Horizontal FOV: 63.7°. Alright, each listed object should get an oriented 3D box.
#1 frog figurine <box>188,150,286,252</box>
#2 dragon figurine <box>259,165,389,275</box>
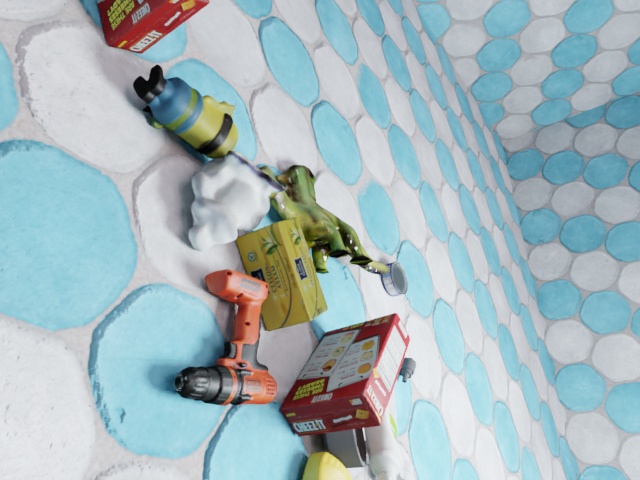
[{"bbox_3d":[-0.152,-0.051,0.817,0.161,0.124,0.135,-58,141,-10],"label":"frog figurine"},{"bbox_3d":[0.003,-0.052,1.043,0.408,0.121,0.247,17,51,-55],"label":"dragon figurine"}]
